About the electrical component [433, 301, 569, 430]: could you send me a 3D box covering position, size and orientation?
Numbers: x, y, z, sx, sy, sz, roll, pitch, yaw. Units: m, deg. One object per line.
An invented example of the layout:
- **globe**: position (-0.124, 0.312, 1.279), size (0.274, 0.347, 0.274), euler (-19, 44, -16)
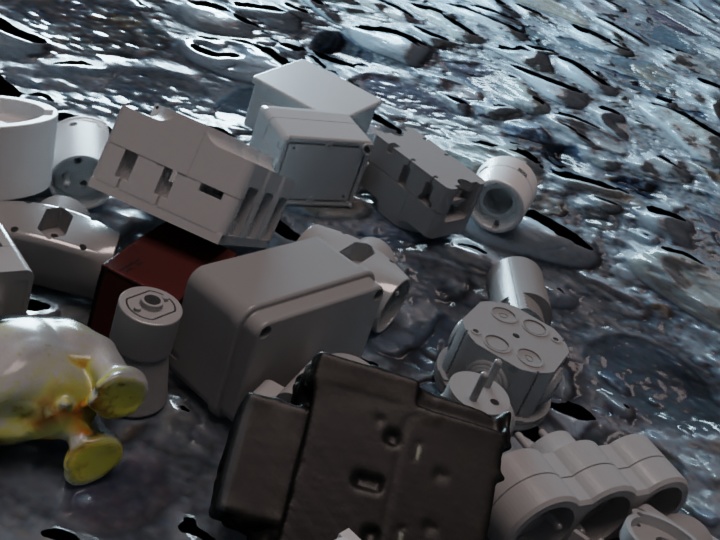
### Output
- **electrical component**: position (0.093, 0.062, 0.702), size (0.080, 0.051, 0.080), euler (16, 30, -9)

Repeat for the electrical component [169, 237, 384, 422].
- **electrical component**: position (-0.048, 0.034, 0.634), size (0.057, 0.078, 0.113), euler (36, 33, 30)

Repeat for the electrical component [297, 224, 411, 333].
- **electrical component**: position (0.000, 0.000, 0.753), size (0.077, 0.043, 0.079), euler (31, 31, 17)

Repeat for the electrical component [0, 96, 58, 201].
- **electrical component**: position (-0.250, -0.074, 0.691), size (0.108, 0.060, 0.108), euler (5, 19, -2)

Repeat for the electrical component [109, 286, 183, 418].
- **electrical component**: position (-0.120, 0.042, 0.587), size (0.044, 0.065, 0.044), euler (16, 30, -9)

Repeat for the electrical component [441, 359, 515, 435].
- **electrical component**: position (0.061, 0.085, 0.616), size (0.043, 0.079, 0.077), euler (32, 32, 18)

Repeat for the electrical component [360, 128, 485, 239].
- **electrical component**: position (0.048, -0.069, 0.883), size (0.050, 0.055, 0.089), euler (-14, 45, -45)

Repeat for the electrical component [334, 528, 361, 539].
- **electrical component**: position (0.014, 0.188, 0.407), size (0.150, 0.089, 0.062), euler (38, 34, 28)

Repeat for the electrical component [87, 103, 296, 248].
- **electrical component**: position (-0.103, -0.061, 0.709), size (0.089, 0.061, 0.150), euler (24, 3, 6)

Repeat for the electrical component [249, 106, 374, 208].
- **electrical component**: position (-0.038, -0.092, 0.861), size (0.096, 0.061, 0.061), euler (0, 36, -32)

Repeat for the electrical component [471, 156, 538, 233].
- **electrical component**: position (0.121, -0.064, 0.924), size (0.055, 0.055, 0.047), euler (24, 34, 6)

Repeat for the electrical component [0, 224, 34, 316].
- **electrical component**: position (-0.230, 0.012, 0.582), size (0.089, 0.050, 0.055), euler (-6, 39, -39)

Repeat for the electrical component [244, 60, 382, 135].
- **electrical component**: position (-0.043, -0.138, 0.947), size (0.100, 0.048, 0.100), euler (30, 31, 15)

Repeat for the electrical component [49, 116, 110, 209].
- **electrical component**: position (-0.199, -0.082, 0.763), size (0.043, 0.043, 0.081), euler (8, 32, -21)

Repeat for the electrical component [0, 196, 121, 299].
- **electrical component**: position (-0.189, -0.021, 0.668), size (0.077, 0.043, 0.079), euler (15, 30, -10)

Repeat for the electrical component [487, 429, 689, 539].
- **electrical component**: position (0.118, 0.119, 0.624), size (0.138, 0.052, 0.073), euler (-1, 36, -33)

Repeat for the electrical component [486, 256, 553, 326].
- **electrical component**: position (0.116, 0.029, 0.778), size (0.043, 0.043, 0.081), euler (16, 30, -9)

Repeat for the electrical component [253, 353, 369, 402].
- **electrical component**: position (-0.018, 0.082, 0.595), size (0.078, 0.058, 0.057), euler (28, 33, 12)
